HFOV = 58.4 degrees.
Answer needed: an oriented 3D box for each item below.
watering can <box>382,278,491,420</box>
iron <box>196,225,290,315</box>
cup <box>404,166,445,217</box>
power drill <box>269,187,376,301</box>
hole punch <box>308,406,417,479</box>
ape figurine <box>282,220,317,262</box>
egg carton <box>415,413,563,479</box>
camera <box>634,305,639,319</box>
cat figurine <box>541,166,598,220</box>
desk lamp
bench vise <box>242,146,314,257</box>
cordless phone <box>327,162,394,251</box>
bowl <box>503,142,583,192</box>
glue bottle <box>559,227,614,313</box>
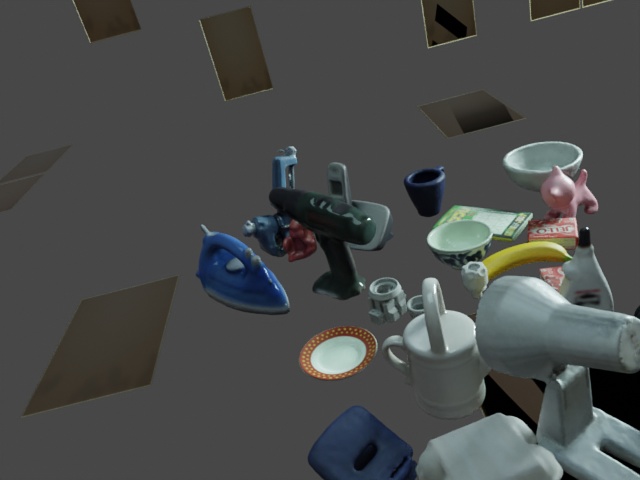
[{"bbox_3d":[0.172,0.136,0.775,0.173,0.194,0.100,-16,28,-2],"label":"watering can"},{"bbox_3d":[-0.159,0.052,1.150,0.119,0.142,0.257,-34,33,-32],"label":"iron"},{"bbox_3d":[0.248,-0.108,1.294,0.091,0.095,0.118,13,39,42],"label":"cup"},{"bbox_3d":[0.010,0.004,1.084,0.228,0.209,0.076,10,37,39],"label":"power drill"},{"bbox_3d":[0.055,0.271,0.696,0.100,0.091,0.109,12,38,41],"label":"hole punch"},{"bbox_3d":[-0.044,-0.006,1.254,0.077,0.092,0.076,11,37,40],"label":"ape figurine"},{"bbox_3d":[0.191,0.266,0.661,0.150,0.069,0.107,-20,28,-9],"label":"egg carton"},{"bbox_3d":[0.488,0.122,0.745,0.143,0.101,0.136,-13,28,5],"label":"camera"},{"bbox_3d":[0.484,-0.095,1.128,0.128,0.118,0.067,-27,30,-21],"label":"cat figurine"},{"bbox_3d":[0.291,0.156,0.659,0.118,0.214,0.202,-31,32,-27],"label":"desk lamp"},{"bbox_3d":[-0.079,-0.083,1.275,0.121,0.220,0.208,9,36,38],"label":"bench vise"},{"bbox_3d":[0.076,-0.072,1.216,0.147,0.185,0.094,10,37,39],"label":"cordless phone"},{"bbox_3d":[0.497,-0.155,1.279,0.167,0.075,0.167,-12,28,7],"label":"bowl"},{"bbox_3d":[0.386,0.058,0.837,0.078,0.173,0.037,-10,28,9],"label":"glue bottle"}]
